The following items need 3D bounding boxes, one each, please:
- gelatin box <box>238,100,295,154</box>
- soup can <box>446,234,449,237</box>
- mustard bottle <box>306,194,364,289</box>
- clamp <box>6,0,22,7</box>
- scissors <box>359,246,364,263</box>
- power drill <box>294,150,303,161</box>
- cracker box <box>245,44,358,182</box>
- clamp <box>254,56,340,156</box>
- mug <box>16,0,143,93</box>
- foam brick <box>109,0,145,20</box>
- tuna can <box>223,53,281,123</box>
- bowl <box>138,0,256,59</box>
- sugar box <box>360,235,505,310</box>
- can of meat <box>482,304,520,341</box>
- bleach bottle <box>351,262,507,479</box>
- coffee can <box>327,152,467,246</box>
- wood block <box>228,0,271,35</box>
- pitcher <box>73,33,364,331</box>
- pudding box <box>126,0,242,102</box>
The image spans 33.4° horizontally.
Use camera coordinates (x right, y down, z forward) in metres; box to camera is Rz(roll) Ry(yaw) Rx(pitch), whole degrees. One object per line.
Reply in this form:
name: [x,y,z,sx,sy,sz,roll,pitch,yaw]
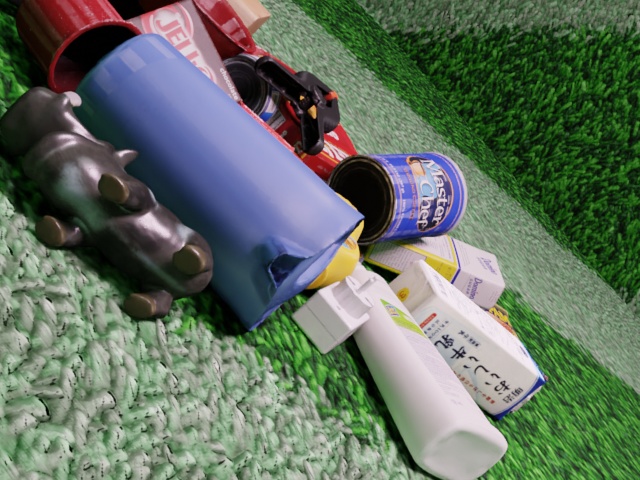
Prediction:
gelatin box: [-0.080,-0.078,1.021,0.073,0.089,0.030,40,18,-22]
soup can: [0.147,0.019,1.408,0.102,0.069,0.068,48,16,-2]
mustard bottle: [-0.007,0.002,1.068,0.096,0.058,0.191,26,20,-5]
clamp: [-0.261,-0.234,1.009,0.165,0.036,0.209,44,16,20]
scissors: [0.045,0.042,1.191,0.096,0.016,0.202,21,31,-57]
power drill: [-0.107,-0.117,1.102,0.187,0.057,0.184,47,20,-6]
cracker box: [-0.026,-0.131,1.314,0.164,0.072,0.214,26,27,-50]
clamp: [-0.020,-0.163,1.208,0.120,0.039,0.171,62,16,-10]
mug: [-0.207,-0.171,0.934,0.081,0.093,0.117,51,-1,28]
foam brick: [-0.209,-0.272,1.167,0.052,0.078,0.051,32,21,-42]
tuna can: [-0.089,-0.170,1.219,0.086,0.086,0.033,51,19,11]
bowl: [-0.138,-0.240,1.102,0.162,0.055,0.162,48,14,-16]
sugar box: [0.137,0.022,1.320,0.176,0.048,0.093,24,23,-10]
can of meat: [0.212,0.122,1.355,0.102,0.057,0.084,33,24,-39]
bleach bottle: [0.082,0.114,1.038,0.102,0.068,0.251,34,19,-43]
coffee can: [0.089,-0.049,1.232,0.140,0.103,0.103,-6,54,-48]
wood block: [-0.172,-0.334,1.384,0.206,0.090,0.090,47,17,-3]
pitcher: [-0.090,-0.052,0.892,0.243,0.149,0.144,46,52,5]
pudding box: [-0.138,-0.160,1.001,0.089,0.039,0.113,-31,98,-36]
